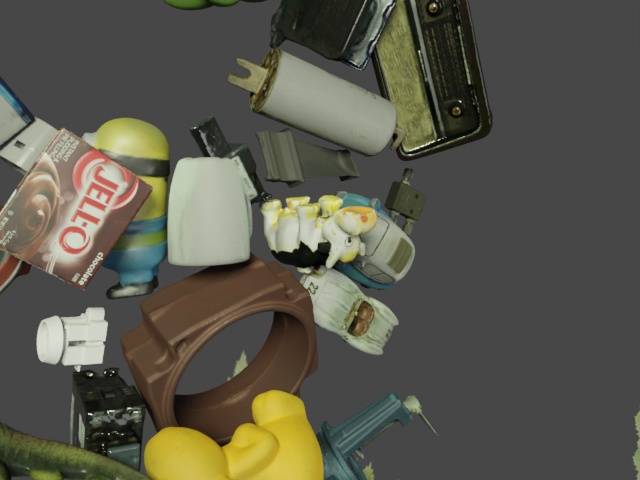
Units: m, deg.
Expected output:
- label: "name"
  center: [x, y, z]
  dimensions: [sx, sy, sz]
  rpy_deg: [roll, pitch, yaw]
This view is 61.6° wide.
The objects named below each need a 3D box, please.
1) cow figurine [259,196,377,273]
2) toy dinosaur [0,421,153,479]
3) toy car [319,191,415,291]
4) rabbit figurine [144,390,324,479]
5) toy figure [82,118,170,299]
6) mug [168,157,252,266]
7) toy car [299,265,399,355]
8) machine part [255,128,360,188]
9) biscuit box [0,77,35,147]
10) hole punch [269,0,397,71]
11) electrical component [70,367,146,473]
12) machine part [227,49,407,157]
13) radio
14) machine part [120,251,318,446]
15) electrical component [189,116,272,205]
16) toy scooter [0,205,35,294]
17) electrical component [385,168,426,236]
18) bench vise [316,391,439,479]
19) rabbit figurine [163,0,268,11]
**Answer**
- label: "cow figurine"
  center: [-0.002, -0.001, 0.631]
  dimensions: [0.068, 0.168, 0.098]
  rpy_deg: [-12, 104, -37]
- label: "toy dinosaur"
  center: [-0.330, 0.138, 0.403]
  dimensions: [0.471, 0.199, 0.105]
  rpy_deg: [19, 92, -25]
- label: "toy car"
  center: [0.072, 0.013, 0.724]
  dimensions: [0.161, 0.103, 0.109]
  rpy_deg: [38, 78, -31]
- label: "rabbit figurine"
  center: [-0.089, 0.239, 0.533]
  dimensions: [0.173, 0.162, 0.122]
  rpy_deg: [22, 116, -30]
- label: "toy figure"
  center: [-0.193, -0.032, 0.550]
  dimensions: [0.089, 0.082, 0.180]
  rpy_deg: [-12, 104, -28]
- label: "mug"
  center: [-0.107, -0.032, 0.557]
  dimensions: [0.109, 0.081, 0.107]
  rpy_deg: [-12, 103, -54]
- label: "toy car"
  center: [0.038, 0.098, 0.733]
  dimensions: [0.201, 0.056, 0.073]
  rpy_deg: [38, 77, -43]
- label: "machine part"
  center: [-0.014, -0.098, 0.666]
  dimensions: [0.139, 0.039, 0.084]
  rpy_deg: [3, 58, -38]
- label: "biscuit box"
  center: [-0.303, -0.147, 0.397]
  dimensions: [0.059, 0.063, 0.202]
  rpy_deg: [-47, 161, -17]
- label: "hole punch"
  center: [0.021, -0.269, 0.625]
  dimensions: [0.092, 0.116, 0.142]
  rpy_deg: [-15, 136, -58]
- label: "electrical component"
  center: [-0.217, 0.207, 0.547]
  dimensions: [0.058, 0.134, 0.114]
  rpy_deg: [-1, 102, -32]
- label: "machine part"
  center: [0.006, -0.162, 0.649]
  dimensions: [0.243, 0.079, 0.079]
  rpy_deg: [16, 90, -27]
- label: "radio"
  center: [0.141, -0.230, 0.700]
  dimensions: [0.073, 0.131, 0.229]
  rpy_deg: [-69, 143, -60]
- label: "machine part"
  center: [-0.102, 0.131, 0.606]
  dimensions: [0.201, 0.087, 0.200]
  rpy_deg: [-25, 131, -26]
- label: "electrical component"
  center: [-0.115, -0.080, 0.613]
  dimensions: [0.075, 0.048, 0.119]
  rpy_deg: [-41, 118, -21]
- label: "toy scooter"
  center: [-0.320, 0.006, 0.478]
  dimensions: [0.183, 0.075, 0.135]
  rpy_deg: [30, 82, -39]
- label: "electrical component"
  center: [0.129, -0.056, 0.797]
  dimensions: [0.063, 0.021, 0.094]
  rpy_deg: [20, 87, -35]
- label: "bench vise"
  center: [0.030, 0.277, 0.724]
  dimensions: [0.241, 0.129, 0.223]
  rpy_deg: [-35, 126, -4]
- label: "rabbit figurine"
  center: [-0.094, -0.306, 0.545]
  dimensions: [0.170, 0.121, 0.159]
  rpy_deg: [39, 70, -47]
